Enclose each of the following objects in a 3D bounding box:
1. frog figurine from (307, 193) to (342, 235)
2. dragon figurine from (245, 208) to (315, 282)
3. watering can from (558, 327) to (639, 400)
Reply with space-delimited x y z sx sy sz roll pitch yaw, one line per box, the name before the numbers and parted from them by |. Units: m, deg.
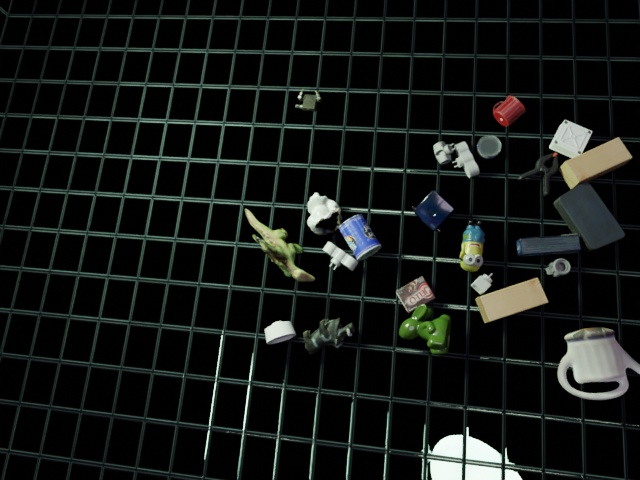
frog figurine | 0.006 -0.098 1.939 0.137 0.121 0.162 -48 40 3
dragon figurine | -0.170 0.014 1.850 0.413 0.241 0.122 43 91 13
watering can | 0.945 0.395 1.675 0.347 0.103 0.227 -8 74 5
